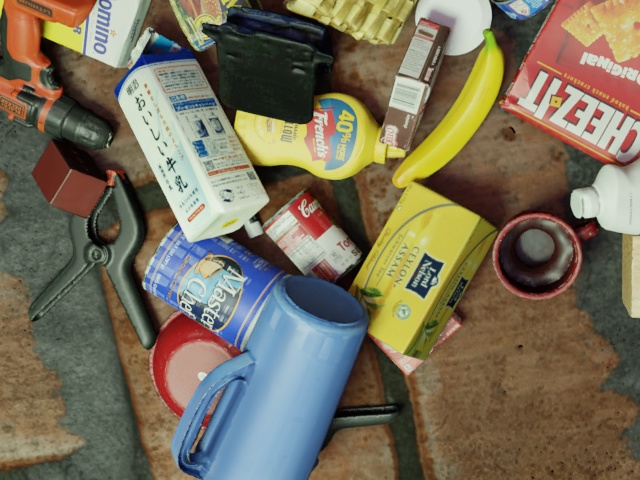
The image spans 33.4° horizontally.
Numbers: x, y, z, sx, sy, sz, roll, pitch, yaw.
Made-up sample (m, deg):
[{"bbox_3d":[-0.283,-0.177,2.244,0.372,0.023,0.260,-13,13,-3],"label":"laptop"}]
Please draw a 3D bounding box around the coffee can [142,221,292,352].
[{"bbox_3d":[-0.114,0.049,1.205,0.140,0.102,0.103,32,102,9],"label":"coffee can"}]

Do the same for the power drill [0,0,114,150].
[{"bbox_3d":[-0.303,-0.201,1.193,0.184,0.057,0.188,25,130,1],"label":"power drill"}]

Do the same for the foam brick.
[{"bbox_3d":[-0.289,-0.071,1.229,0.051,0.052,0.078,-55,44,12],"label":"foam brick"}]

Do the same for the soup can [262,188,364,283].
[{"bbox_3d":[-0.008,0.001,1.203,0.068,0.068,0.102,-41,90,13],"label":"soup can"}]

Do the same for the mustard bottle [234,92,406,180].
[{"bbox_3d":[0.002,-0.118,1.189,0.192,0.058,0.096,11,93,8],"label":"mustard bottle"}]

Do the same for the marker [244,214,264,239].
[{"bbox_3d":[-0.097,-0.060,1.234,0.020,0.020,0.121,-23,94,12],"label":"marker"}]

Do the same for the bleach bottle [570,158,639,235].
[{"bbox_3d":[0.377,-0.066,1.087,0.250,0.068,0.102,-10,107,-9],"label":"bleach bottle"}]

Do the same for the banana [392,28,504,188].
[{"bbox_3d":[0.148,-0.137,1.161,0.069,0.037,0.198,15,114,-36],"label":"banana"}]

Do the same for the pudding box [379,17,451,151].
[{"bbox_3d":[0.099,-0.162,1.124,0.039,0.114,0.090,20,58,3],"label":"pudding box"}]

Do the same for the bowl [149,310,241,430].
[{"bbox_3d":[-0.132,0.156,1.254,0.162,0.055,0.162,1,99,9],"label":"bowl"}]

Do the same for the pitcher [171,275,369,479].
[{"bbox_3d":[-0.048,0.162,1.138,0.145,0.149,0.243,26,114,9],"label":"pitcher"}]

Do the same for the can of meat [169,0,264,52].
[{"bbox_3d":[-0.119,-0.271,1.188,0.084,0.057,0.102,-23,94,14],"label":"can of meat"}]

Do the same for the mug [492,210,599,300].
[{"bbox_3d":[0.244,0.007,1.153,0.117,0.081,0.093,-28,93,13],"label":"mug"}]

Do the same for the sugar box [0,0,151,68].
[{"bbox_3d":[-0.290,-0.272,1.222,0.176,0.048,0.093,23,102,7],"label":"sugar box"}]

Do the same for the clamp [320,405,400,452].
[{"bbox_3d":[-0.007,0.192,1.246,0.171,0.039,0.120,-29,92,13],"label":"clamp"}]

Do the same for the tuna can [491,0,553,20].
[{"bbox_3d":[0.220,-0.273,1.113,0.033,0.086,0.086,34,104,-26],"label":"tuna can"}]

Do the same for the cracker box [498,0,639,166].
[{"bbox_3d":[0.310,-0.196,1.117,0.164,0.072,0.214,29,103,4],"label":"cracker box"}]

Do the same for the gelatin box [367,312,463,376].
[{"bbox_3d":[0.106,0.098,1.217,0.089,0.030,0.073,-44,88,12],"label":"gelatin box"}]

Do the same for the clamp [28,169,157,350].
[{"bbox_3d":[-0.267,0.020,1.266,0.165,0.036,0.210,5,96,12],"label":"clamp"}]

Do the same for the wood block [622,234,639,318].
[{"bbox_3d":[0.428,0.030,1.122,0.206,0.090,0.090,-1,99,9],"label":"wood block"}]
